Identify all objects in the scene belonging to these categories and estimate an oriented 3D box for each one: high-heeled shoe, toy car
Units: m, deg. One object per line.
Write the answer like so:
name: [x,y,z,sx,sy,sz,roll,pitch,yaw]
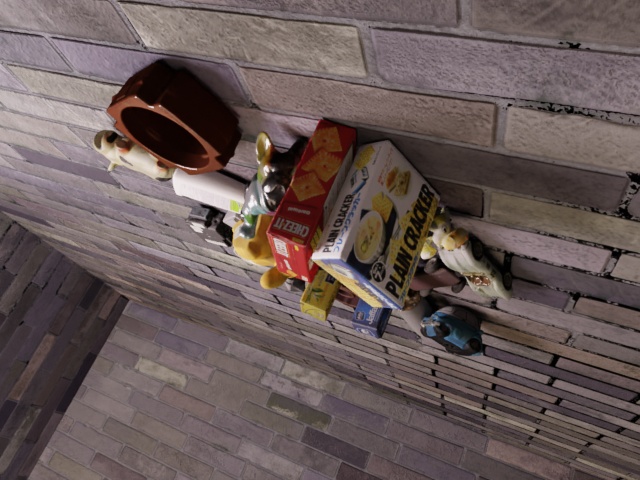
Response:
high-heeled shoe: [-0.081,0.066,1.494,0.145,0.086,0.248,45,158,43]
toy car: [0.239,0.078,1.159,0.089,0.053,0.202,38,161,-8]
toy car: [0.302,0.056,1.034,0.201,0.056,0.074,38,155,-32]
toy car: [0.330,0.214,1.316,0.161,0.103,0.109,32,159,-12]

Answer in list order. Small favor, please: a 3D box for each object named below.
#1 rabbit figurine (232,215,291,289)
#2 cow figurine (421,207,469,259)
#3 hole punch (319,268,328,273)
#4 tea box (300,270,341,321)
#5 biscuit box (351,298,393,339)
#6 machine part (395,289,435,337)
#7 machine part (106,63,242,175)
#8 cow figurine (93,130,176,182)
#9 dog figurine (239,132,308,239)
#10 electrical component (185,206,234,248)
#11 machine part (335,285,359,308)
rabbit figurine: [-0.088,0.024,1.136,0.122,0.162,0.173,-38,127,15]
cow figurine: [0.186,-0.020,0.960,0.167,0.068,0.098,-14,107,56]
hole punch: [-0.002,-0.003,1.149,0.092,0.116,0.142,13,157,46]
tea box: [0.016,0.097,1.281,0.068,0.169,0.098,20,160,9]
biscuit box: [0.131,0.102,1.122,0.063,0.202,0.059,13,155,25]
machine part: [0.248,0.182,1.367,0.079,0.079,0.243,7,153,37]
machine part: [-0.257,-0.210,0.959,0.201,0.087,0.201,-2,145,49]
cow figurine: [-0.402,-0.188,1.178,0.195,0.085,0.127,22,154,1]
dog figurine: [-0.082,-0.112,0.991,0.108,0.192,0.219,9,130,-8]
electrical component: [-0.292,-0.039,1.443,0.115,0.058,0.134,11,155,26]
machine part: [0.071,0.128,1.457,0.179,0.056,0.179,22,160,8]
